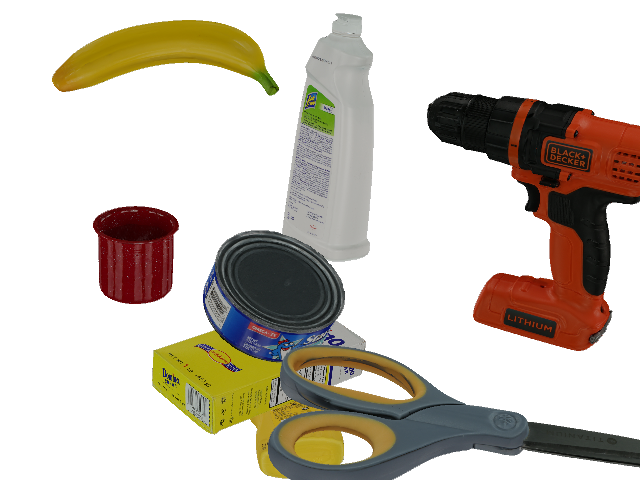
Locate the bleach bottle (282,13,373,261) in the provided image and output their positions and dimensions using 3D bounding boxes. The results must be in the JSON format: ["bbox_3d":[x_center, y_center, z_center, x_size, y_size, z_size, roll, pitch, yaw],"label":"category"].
[{"bbox_3d":[0.019,-0.111,1.134,0.067,0.251,0.103,-10,26,-42],"label":"bleach bottle"}]

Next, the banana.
[{"bbox_3d":[-0.136,-0.164,0.944,0.197,0.069,0.037,-1,-33,-4],"label":"banana"}]

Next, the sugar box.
[{"bbox_3d":[-0.054,0.110,0.968,0.175,0.048,0.093,-19,36,-37],"label":"sugar box"}]

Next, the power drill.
[{"bbox_3d":[0.163,-0.017,0.822,0.185,0.188,0.057,17,34,26],"label":"power drill"}]

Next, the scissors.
[{"bbox_3d":[0.065,0.091,0.457,0.202,0.016,0.096,16,34,23],"label":"scissors"}]

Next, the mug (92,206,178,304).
[{"bbox_3d":[-0.213,0.013,1.191,0.093,0.081,0.117,-19,35,-39],"label":"mug"}]

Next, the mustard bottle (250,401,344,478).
[{"bbox_3d":[-0.038,0.196,1.247,0.096,0.058,0.192,-8,29,-9],"label":"mustard bottle"}]

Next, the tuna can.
[{"bbox_3d":[-0.030,0.035,0.673,0.086,0.034,0.086,16,39,-14],"label":"tuna can"}]
